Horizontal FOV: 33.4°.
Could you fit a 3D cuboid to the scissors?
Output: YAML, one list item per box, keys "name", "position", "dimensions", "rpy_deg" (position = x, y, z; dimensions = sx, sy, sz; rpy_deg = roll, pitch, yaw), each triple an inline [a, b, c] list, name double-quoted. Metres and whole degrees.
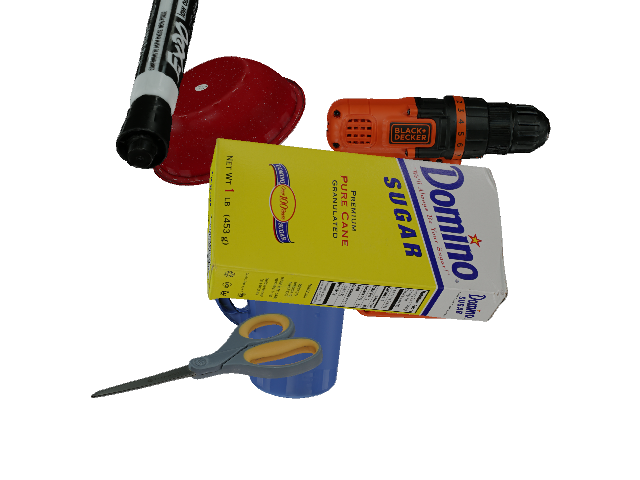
- name: "scissors"
  position: [-0.100, 0.101, 0.947]
  dimensions: [0.201, 0.016, 0.096]
  rpy_deg: [-5, 30, -6]

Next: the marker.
- name: "marker"
  position: [-0.062, -0.070, 0.419]
  dimensions: [0.020, 0.020, 0.121]
  rpy_deg: [0, 44, 2]

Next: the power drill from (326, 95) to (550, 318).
- name: "power drill"
  position: [0.095, -0.029, 0.898]
  dimensions: [0.184, 0.188, 0.057]
  rpy_deg: [2, 17, -1]

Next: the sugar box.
- name: "sugar box"
  position: [0.021, -0.006, 0.644]
  dimensions: [0.176, 0.093, 0.048]
  rpy_deg: [3, -31, -8]

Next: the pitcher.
- name: "pitcher"
  position: [-0.039, 0.060, 1.273]
  dimensions: [0.149, 0.243, 0.144]
  rpy_deg: [10, 18, 23]

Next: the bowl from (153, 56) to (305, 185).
- name: "bowl"
  position: [-0.098, -0.124, 1.003]
  dimensions: [0.162, 0.055, 0.162]
  rpy_deg: [-18, 37, 14]
